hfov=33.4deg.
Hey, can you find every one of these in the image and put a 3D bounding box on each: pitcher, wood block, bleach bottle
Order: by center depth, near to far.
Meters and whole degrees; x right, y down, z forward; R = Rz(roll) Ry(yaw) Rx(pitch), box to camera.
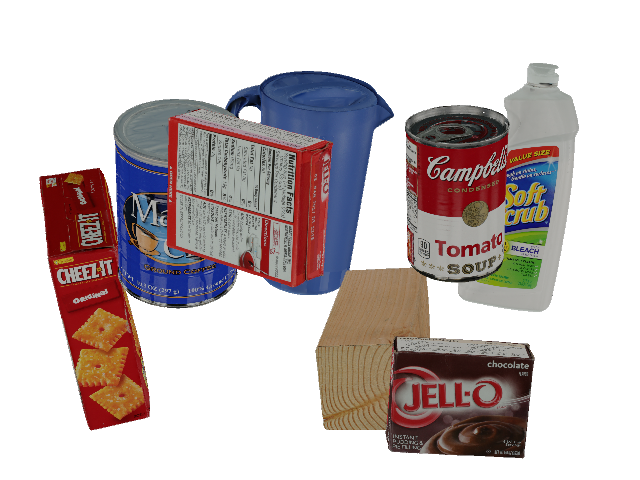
[{"bbox_3d":[0.059,0.105,1.085,0.091,0.090,0.206,-2,18,10],"label":"wood block"},{"bbox_3d":[0.205,-0.056,1.098,0.103,0.251,0.068,9,20,15],"label":"bleach bottle"},{"bbox_3d":[-0.021,-0.065,1.224,0.144,0.243,0.149,-19,36,-40],"label":"pitcher"}]

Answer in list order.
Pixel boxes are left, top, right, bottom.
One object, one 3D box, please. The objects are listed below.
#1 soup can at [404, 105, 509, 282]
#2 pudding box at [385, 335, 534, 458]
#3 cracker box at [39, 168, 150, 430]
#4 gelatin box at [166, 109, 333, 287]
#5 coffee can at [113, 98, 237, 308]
[{"bbox_3d":[0.091,-0.031,0.718,0.068,0.102,0.068,-3,28,1],"label":"soup can"},{"bbox_3d":[0.112,0.126,0.865,0.113,0.090,0.039,2,20,0],"label":"pudding box"},{"bbox_3d":[-0.230,0.058,1.090,0.072,0.214,0.164,-11,34,-12],"label":"cracker box"},{"bbox_3d":[-0.038,-0.023,0.553,0.089,0.073,0.030,16,24,30],"label":"gelatin box"},{"bbox_3d":[-0.116,-0.031,0.875,0.103,0.140,0.103,4,34,-3],"label":"coffee can"}]
